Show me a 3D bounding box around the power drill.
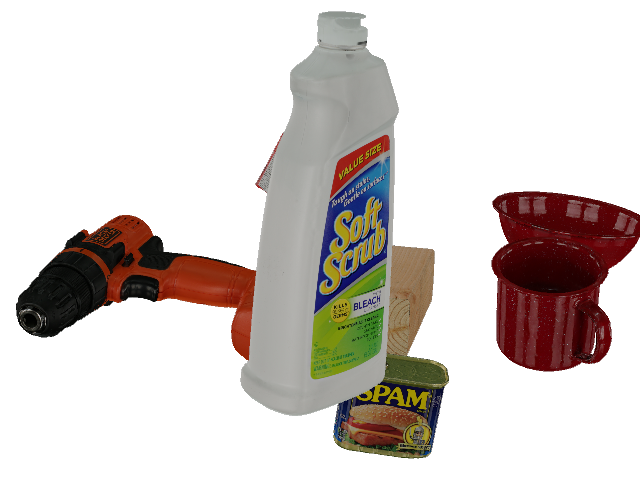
[{"bbox_3d":[-0.119,0.041,0.826,0.188,0.057,0.184,15,25,9],"label":"power drill"}]

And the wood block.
[{"bbox_3d":[0.104,0.084,1.555,0.091,0.090,0.205,6,21,14],"label":"wood block"}]

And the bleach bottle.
[{"bbox_3d":[0.002,-0.019,0.690,0.102,0.251,0.068,-14,26,-40],"label":"bleach bottle"}]

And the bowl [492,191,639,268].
[{"bbox_3d":[0.256,-0.004,1.112,0.162,0.055,0.162,5,18,-2],"label":"bowl"}]

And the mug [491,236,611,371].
[{"bbox_3d":[0.195,0.059,0.877,0.093,0.081,0.117,-20,34,-26],"label":"mug"}]

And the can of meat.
[{"bbox_3d":[0.066,0.159,1.030,0.102,0.084,0.057,9,18,-1],"label":"can of meat"}]

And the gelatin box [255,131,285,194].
[{"bbox_3d":[-0.015,-0.086,0.984,0.089,0.030,0.073,-45,-8,-44],"label":"gelatin box"}]
